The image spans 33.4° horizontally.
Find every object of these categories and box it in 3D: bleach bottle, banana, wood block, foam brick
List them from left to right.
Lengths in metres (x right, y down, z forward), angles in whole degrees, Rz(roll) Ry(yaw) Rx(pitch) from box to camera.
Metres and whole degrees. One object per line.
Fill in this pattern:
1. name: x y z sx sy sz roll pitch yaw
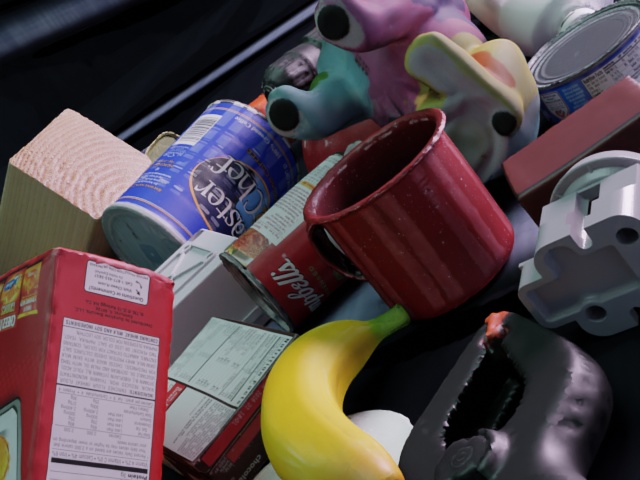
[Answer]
1. wood block: -0.232 -0.004 0.961 0.090 0.091 0.206 -55 -4 -44
2. banana: 0.004 0.072 0.477 0.070 0.037 0.197 -31 12 13
3. bleach bottle: 0.154 -0.203 0.797 0.102 0.068 0.251 -34 35 7
4. foam brick: 0.135 -0.031 0.510 0.078 0.053 0.051 -35 18 11

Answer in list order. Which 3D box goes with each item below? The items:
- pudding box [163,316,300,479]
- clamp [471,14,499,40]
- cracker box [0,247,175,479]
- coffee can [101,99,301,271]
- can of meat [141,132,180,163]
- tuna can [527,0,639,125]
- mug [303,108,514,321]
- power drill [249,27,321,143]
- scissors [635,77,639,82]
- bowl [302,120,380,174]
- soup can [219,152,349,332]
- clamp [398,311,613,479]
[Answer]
1. pudding box: -0.054 0.091 0.602 0.090 0.039 0.114 -49 25 -18
2. clamp: 0.113 -0.172 0.908 0.120 0.039 0.171 -30 22 12
3. cracker box: -0.140 0.127 0.490 0.164 0.072 0.213 -20 62 47
4. coffee can: -0.097 -0.034 0.883 0.103 0.102 0.140 -13 32 53
5. can of meat: -0.143 -0.037 0.987 0.084 0.102 0.057 -26 22 41
6. tuna can: 0.168 -0.108 0.654 0.086 0.033 0.086 -35 19 14
7. mug: 0.043 -0.007 0.585 0.117 0.081 0.093 -23 24 40
8. power drill: -0.003 -0.142 0.939 0.184 0.057 0.188 -36 1 -29
9. scissors: 0.208 -0.104 0.596 0.201 0.016 0.096 -47 20 -23
10. bowl: 0.038 -0.097 0.804 0.162 0.055 0.162 -38 27 23
11. soup can: -0.004 0.001 0.681 0.102 0.068 0.069 -42 18 -11
12. clamp: 0.069 0.088 0.377 0.165 0.036 0.209 -33 17 36
